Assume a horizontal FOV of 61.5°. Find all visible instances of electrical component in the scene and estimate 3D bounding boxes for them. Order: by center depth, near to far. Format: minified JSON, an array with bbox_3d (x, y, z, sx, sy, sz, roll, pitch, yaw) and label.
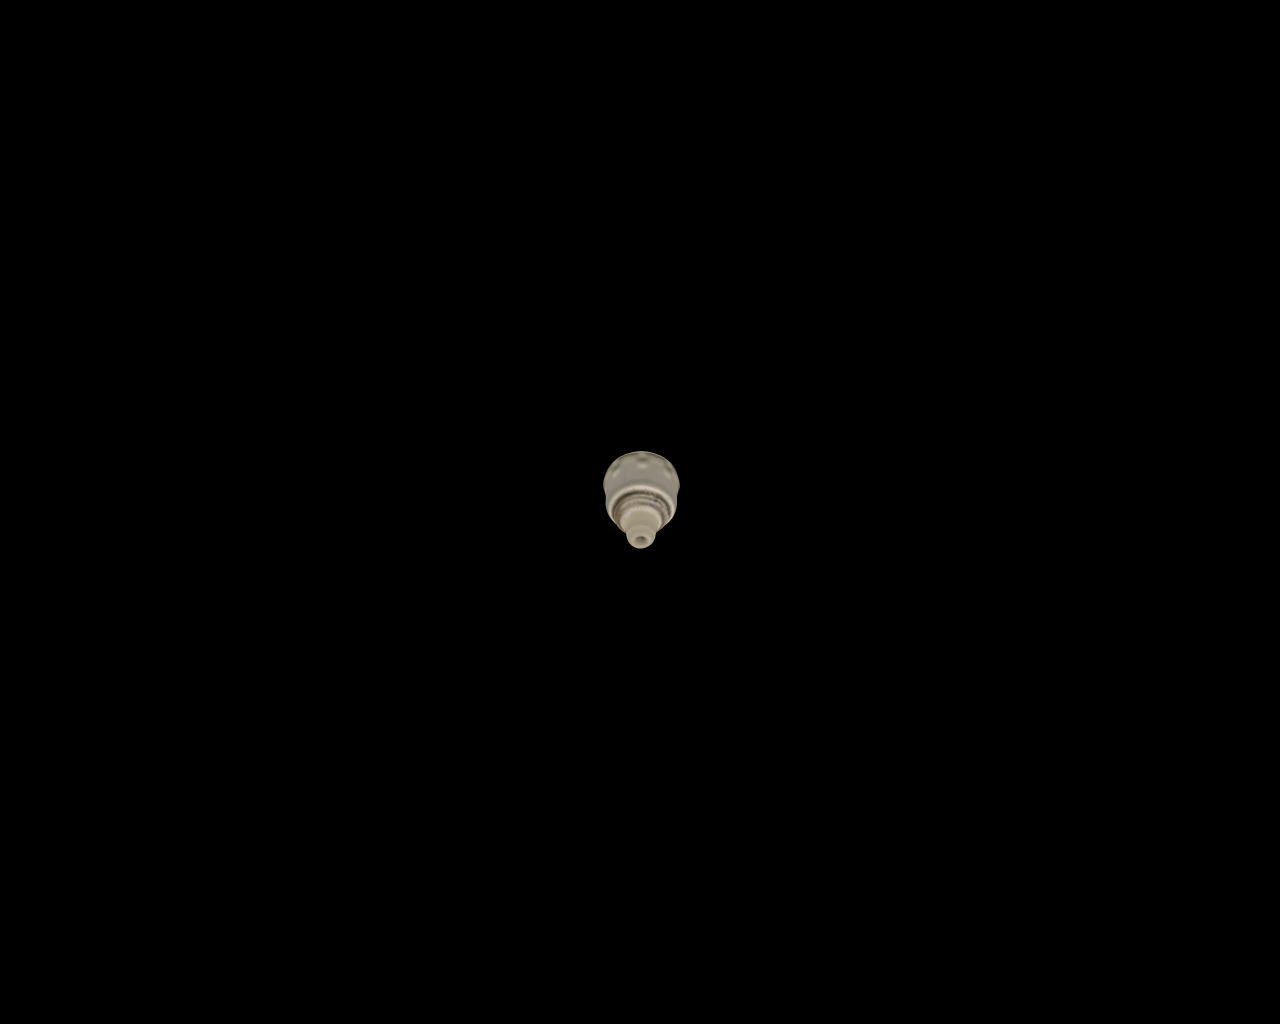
[{"bbox_3d":[0.001,-0.003,0.650,0.048,0.048,0.062,0,42,0],"label":"electrical component"}]
